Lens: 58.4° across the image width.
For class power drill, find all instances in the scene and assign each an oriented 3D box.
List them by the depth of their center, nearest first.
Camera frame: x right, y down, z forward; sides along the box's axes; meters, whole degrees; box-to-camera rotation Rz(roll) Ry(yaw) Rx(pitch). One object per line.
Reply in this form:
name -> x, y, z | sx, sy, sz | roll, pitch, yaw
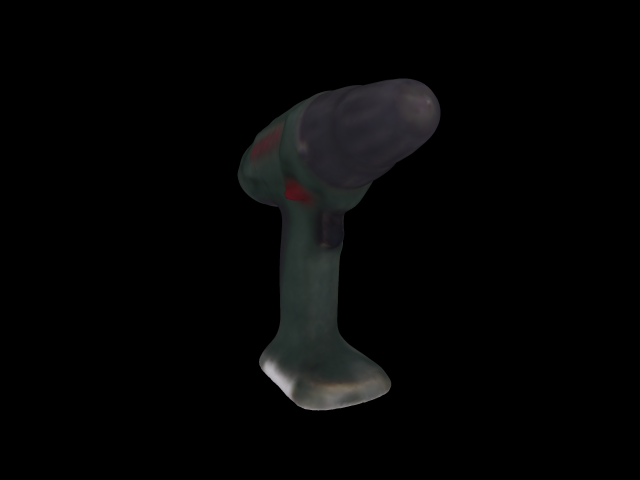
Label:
power drill -> 0.004, 0.001, 0.400 | 0.076, 0.208, 0.228 | -6, 13, -27
